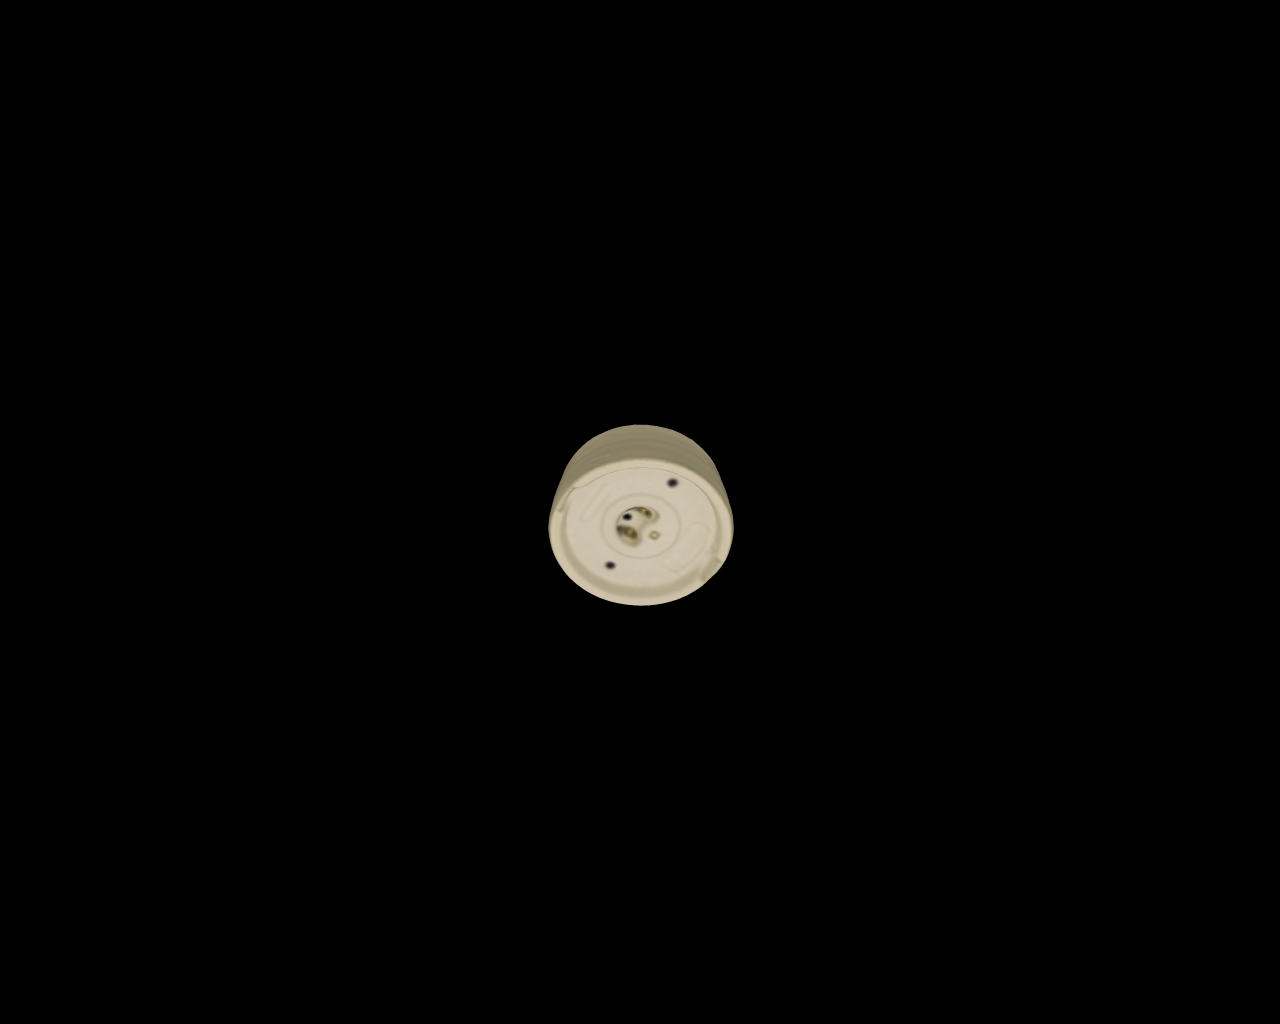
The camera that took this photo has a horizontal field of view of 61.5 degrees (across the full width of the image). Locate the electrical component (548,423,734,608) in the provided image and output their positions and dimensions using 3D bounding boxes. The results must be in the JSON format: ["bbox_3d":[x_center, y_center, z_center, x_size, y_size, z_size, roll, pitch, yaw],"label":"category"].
[{"bbox_3d":[0.001,-0.003,0.650,0.108,0.108,0.060,0,35,0],"label":"electrical component"}]
